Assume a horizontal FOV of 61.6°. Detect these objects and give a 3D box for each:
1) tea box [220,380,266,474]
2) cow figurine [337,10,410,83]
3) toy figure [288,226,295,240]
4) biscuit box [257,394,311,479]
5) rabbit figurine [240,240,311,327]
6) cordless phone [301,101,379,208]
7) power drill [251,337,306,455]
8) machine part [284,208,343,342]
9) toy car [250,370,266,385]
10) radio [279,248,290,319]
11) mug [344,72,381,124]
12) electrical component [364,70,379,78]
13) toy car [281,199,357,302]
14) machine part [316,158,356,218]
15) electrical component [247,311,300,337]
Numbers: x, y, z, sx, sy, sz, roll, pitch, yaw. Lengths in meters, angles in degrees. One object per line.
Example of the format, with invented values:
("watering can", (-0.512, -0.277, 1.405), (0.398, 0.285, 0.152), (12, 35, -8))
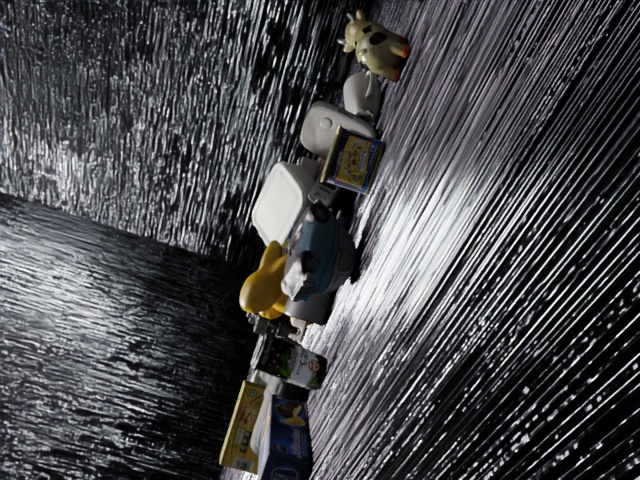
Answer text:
("tea box", (-0.141, 0.392, 1.133), (0.068, 0.098, 0.169), (137, 152, -77))
("cow figurine", (0.102, -0.383, 1.054), (0.195, 0.127, 0.085), (-85, 17, -57))
("toy figure", (-0.004, -0.004, 1.051), (0.154, 0.064, 0.057), (4, -89, -58))
("biscuit box", (-0.052, 0.289, 0.764), (0.203, 0.059, 0.062), (-132, 60, -84))
("rabbit figurine", (-0.076, 0.089, 1.005), (0.173, 0.122, 0.162), (0, -69, -55))
("cordless phone", (0.011, -0.155, 1.005), (0.184, 0.147, 0.088), (-57, -14, -13))
("power drill", (-0.064, 0.255, 0.972), (0.207, 0.086, 0.231), (-116, 41, -71))
("machine part", (-0.004, 0.060, 0.950), (0.079, 0.079, 0.243), (147, 141, -82))
("toy car", (-0.140, 0.386, 1.260), (0.202, 0.073, 0.056), (-82, 11, -62))
("radio", (-0.060, 0.058, 1.190), (0.131, 0.073, 0.229), (7, -77, -53))
("mug", (0.097, -0.296, 1.132), (0.109, 0.081, 0.107), (125, 152, -49))
("electrical component", (0.132, -0.385, 1.216), (0.078, 0.045, 0.102), (-42, -8, -31))
("toy car", (0.005, 0.023, 0.825), (0.109, 0.103, 0.162), (121, 162, -45))
("machine part", (0.035, -0.144, 1.167), (0.201, 0.087, 0.201), (-169, 99, -85))
("electrical component", (-0.105, 0.176, 1.284), (0.115, 0.134, 0.058), (-84, 12, -57))
